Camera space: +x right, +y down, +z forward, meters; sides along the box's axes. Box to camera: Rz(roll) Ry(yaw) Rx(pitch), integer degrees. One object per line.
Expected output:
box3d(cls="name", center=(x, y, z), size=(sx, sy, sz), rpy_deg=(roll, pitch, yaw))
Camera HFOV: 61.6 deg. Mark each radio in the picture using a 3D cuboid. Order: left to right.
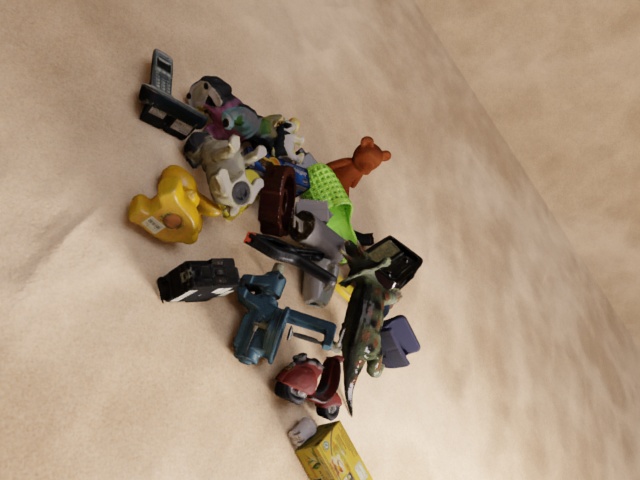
box3d(cls="radio", center=(0.186, 0.074, 1.473), size=(0.131, 0.073, 0.229), rpy_deg=(36, 31, 16))

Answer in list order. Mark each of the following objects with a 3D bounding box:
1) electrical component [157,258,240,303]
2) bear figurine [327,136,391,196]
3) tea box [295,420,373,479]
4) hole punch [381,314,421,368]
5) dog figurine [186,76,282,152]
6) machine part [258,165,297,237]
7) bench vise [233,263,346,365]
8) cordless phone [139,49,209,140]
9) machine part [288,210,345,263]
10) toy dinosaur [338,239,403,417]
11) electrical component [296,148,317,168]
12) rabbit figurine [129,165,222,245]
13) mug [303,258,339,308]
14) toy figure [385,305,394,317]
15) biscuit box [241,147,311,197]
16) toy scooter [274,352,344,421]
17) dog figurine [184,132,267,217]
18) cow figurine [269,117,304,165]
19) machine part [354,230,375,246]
box3d(cls="electrical component", center=(-0.221, 0.078, 1.017), size=(0.134, 0.115, 0.058), rpy_deg=(2, 70, -49))
box3d(cls="bear figurine", center=(0.097, -0.184, 1.483), size=(0.120, 0.196, 0.132), rpy_deg=(33, 46, -36))
box3d(cls="tea box", center=(0.035, 0.472, 1.101), size=(0.098, 0.068, 0.169), rpy_deg=(-27, 87, -53))
box3d(cls="hole punch", center=(0.175, 0.263, 1.353), size=(0.142, 0.116, 0.092), rpy_deg=(60, 32, -5))
box3d(cls="dog figurine", center=(-0.193, -0.300, 1.298), size=(0.219, 0.108, 0.191), rpy_deg=(-15, 76, -55))
box3d(cls="machine part", center=(-0.098, -0.090, 1.236), size=(0.179, 0.056, 0.179), rpy_deg=(6, 91, -82))
box3d(cls="bench vise", center=(-0.065, 0.164, 1.101), size=(0.241, 0.128, 0.224), rpy_deg=(17, 54, 3))
box3d(cls="cordless phone", center=(-0.322, -0.328, 1.188), size=(0.146, 0.089, 0.184), rpy_deg=(24, 47, -38))
box3d(cls="machine part", center=(-0.003, -0.004, 1.294), size=(0.243, 0.079, 0.079), rpy_deg=(36, 41, -52))
box3d(cls="toy dinosaur", center=(0.095, 0.189, 1.225), size=(0.192, 0.131, 0.405), rpy_deg=(42, 52, -55))
box3d(cls="electrical component", center=(-0.037, -0.199, 1.467), size=(0.102, 0.045, 0.078), rpy_deg=(45, 68, -17))
box3d(cls="rabbit figurine", center=(-0.275, -0.081, 1.063), size=(0.162, 0.122, 0.173), rpy_deg=(35, 26, -34))
box3d(cls="mug", center=(0.006, 0.104, 1.276), size=(0.080, 0.110, 0.107), rpy_deg=(29, 59, -33))
box3d(cls="toy figure", center=(0.172, 0.168, 1.460), size=(0.058, 0.064, 0.154), rpy_deg=(26, 29, 16))
box3d(cls="biscuit box", center=(-0.116, -0.165, 1.337), size=(0.202, 0.059, 0.063), rpy_deg=(15, 57, -44))
box3d(cls="toy scooter", center=(-0.009, 0.292, 1.137), size=(0.183, 0.075, 0.135), rpy_deg=(35, 69, -33))
box3d(cls="dog figurine", center=(-0.223, -0.143, 1.143), size=(0.121, 0.191, 0.172), rpy_deg=(29, 73, -47))
box3d(cls="cow figurine", center=(-0.096, -0.266, 1.421), size=(0.098, 0.068, 0.167), rpy_deg=(20, 51, -30))
box3d(cls="machine part", center=(0.096, -0.010, 1.504), size=(0.139, 0.039, 0.084), rpy_deg=(9, 52, -44))
